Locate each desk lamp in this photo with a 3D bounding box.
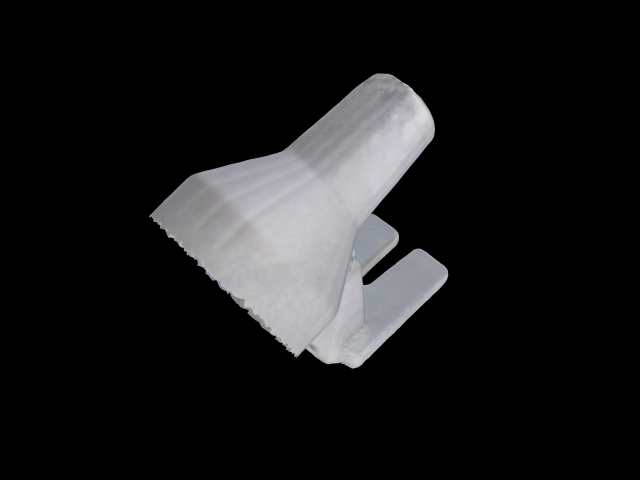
[{"bbox_3d":[0.004,0.001,0.400,0.117,0.214,0.203,39,63,25],"label":"desk lamp"}]
